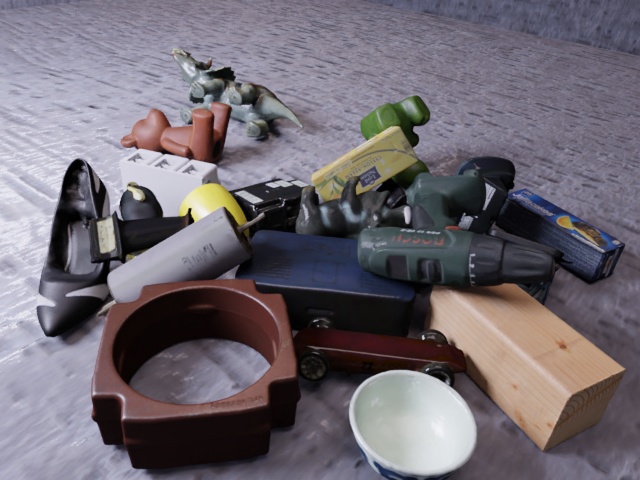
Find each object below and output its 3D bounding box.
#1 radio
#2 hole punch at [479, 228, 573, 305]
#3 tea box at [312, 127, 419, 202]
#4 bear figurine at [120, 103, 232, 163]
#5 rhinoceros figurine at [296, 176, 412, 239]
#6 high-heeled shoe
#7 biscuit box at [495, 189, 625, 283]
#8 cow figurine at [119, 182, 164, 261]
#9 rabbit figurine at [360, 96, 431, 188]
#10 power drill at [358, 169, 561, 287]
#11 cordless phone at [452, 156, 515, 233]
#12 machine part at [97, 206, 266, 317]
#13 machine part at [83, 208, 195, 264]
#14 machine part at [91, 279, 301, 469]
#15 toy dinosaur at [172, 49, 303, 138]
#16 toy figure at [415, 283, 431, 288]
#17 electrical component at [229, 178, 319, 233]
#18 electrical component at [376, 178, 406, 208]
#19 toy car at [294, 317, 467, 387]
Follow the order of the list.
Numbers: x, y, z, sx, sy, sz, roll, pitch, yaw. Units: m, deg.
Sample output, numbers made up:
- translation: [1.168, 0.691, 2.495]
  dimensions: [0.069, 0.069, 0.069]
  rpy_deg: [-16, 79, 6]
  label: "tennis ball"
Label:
- translation: [0.008, 0.056, 0.729]
  dimensions: [0.230, 0.073, 0.131]
  rpy_deg: [7, 33, 1]
  label: "radio"
- translation: [0.288, 0.041, 0.788]
  dimensions: [0.142, 0.092, 0.115]
  rpy_deg: [17, 5, 23]
  label: "hole punch"
- translation: [0.072, -0.121, 0.913]
  dimensions: [0.170, 0.068, 0.098]
  rpy_deg: [-31, 10, 7]
  label: "tea box"
- translation: [-0.289, -0.222, 1.071]
  dimensions: [0.196, 0.131, 0.120]
  rpy_deg: [19, 27, 11]
  label: "bear figurine"
- translation: [0.056, -0.034, 0.811]
  dimensions: [0.190, 0.073, 0.112]
  rpy_deg: [-7, 56, -12]
  label: "rhinoceros figurine"
- translation: [-0.325, 0.000, 0.706]
  dimensions: [0.086, 0.145, 0.249]
  rpy_deg: [-2, 32, -9]
  label: "high-heeled shoe"
- translation: [0.387, -0.013, 0.886]
  dimensions: [0.059, 0.062, 0.203]
  rpy_deg: [-15, 38, -29]
  label: "biscuit box"
- translation: [-0.249, -0.009, 0.773]
  dimensions: [0.068, 0.098, 0.167]
  rpy_deg: [-10, 42, -25]
  label: "cow figurine"
- translation: [0.140, -0.163, 1.027]
  dimensions: [0.121, 0.170, 0.159]
  rpy_deg: [-24, 1, -39]
  label: "rabbit figurine"
- translation: [0.174, -0.012, 0.688]
  dimensions: [0.232, 0.085, 0.207]
  rpy_deg: [-1, 37, 19]
  label: "power drill"
- translation: [0.286, -0.089, 0.913]
  dimensions: [0.089, 0.146, 0.184]
  rpy_deg: [32, 42, 19]
  label: "cordless phone"
- translation: [-0.174, 0.031, 0.678]
  dimensions: [0.243, 0.079, 0.079]
  rpy_deg: [-30, 38, 0]
  label: "machine part"
- translation: [-0.235, -0.010, 0.711]
  dimensions: [0.139, 0.039, 0.084]
  rpy_deg: [-14, 54, -18]
  label: "machine part"
- translation: [-0.128, 0.135, 0.579]
  dimensions: [0.201, 0.087, 0.201]
  rpy_deg: [-2, 34, -12]
  label: "machine part"
- translation: [-0.182, -0.326, 1.258]
  dimensions: [0.405, 0.131, 0.192]
  rpy_deg: [23, 37, 16]
  label: "toy dinosaur"
- translation: [0.172, 0.014, 0.818]
  dimensions: [0.058, 0.064, 0.154]
  rpy_deg: [5, 31, 28]
  label: "toy figure"
- translation: [-0.071, -0.057, 0.885]
  dimensions: [0.134, 0.058, 0.115]
  rpy_deg: [-17, 28, -27]
  label: "electrical component"
- translation: [0.154, -0.052, 0.923]
  dimensions: [0.119, 0.048, 0.075]
  rpy_deg: [30, 21, -34]
  label: "electrical component"
- translation: [0.066, 0.137, 0.628]
  dimensions: [0.202, 0.053, 0.089]
  rpy_deg: [6, 18, 4]
  label: "toy car"
